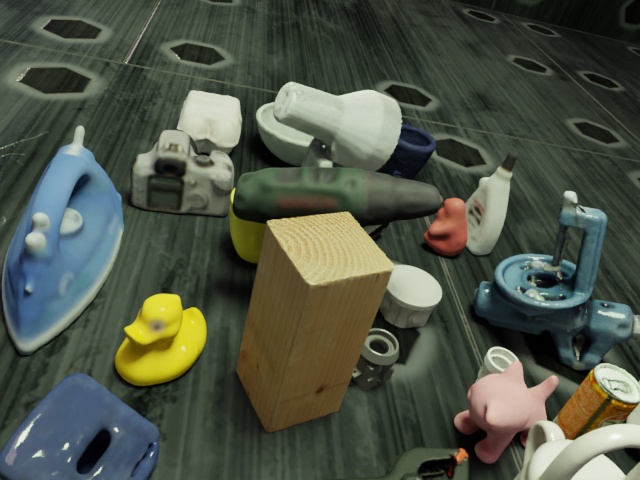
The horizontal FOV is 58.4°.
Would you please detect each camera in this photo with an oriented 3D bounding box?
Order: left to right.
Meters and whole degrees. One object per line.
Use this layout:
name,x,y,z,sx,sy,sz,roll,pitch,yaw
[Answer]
camera,-0.200,-0.115,0.850,0.143,0.101,0.136,6,37,-14

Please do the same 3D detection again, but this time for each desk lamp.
desk lamp,-0.003,-0.125,0.845,0.204,0.213,0.117,-3,39,-24

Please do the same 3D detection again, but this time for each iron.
iron,-0.294,-0.014,0.643,0.119,0.141,0.258,7,37,-12

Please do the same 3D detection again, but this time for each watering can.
watering can,0.220,0.226,0.476,0.101,0.194,0.172,-6,41,-28

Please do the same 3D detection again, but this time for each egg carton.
egg carton,-0.191,-0.204,1.001,0.107,0.069,0.150,7,36,-12

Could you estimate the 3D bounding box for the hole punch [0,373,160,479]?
hole punch,-0.190,0.178,0.468,0.101,0.091,0.109,19,36,5

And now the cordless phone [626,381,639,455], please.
cordless phone,0.438,0.167,0.649,0.094,0.185,0.148,30,38,18

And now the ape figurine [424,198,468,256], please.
ape figurine,0.201,-0.026,0.896,0.078,0.092,0.076,-13,44,-34

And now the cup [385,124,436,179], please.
cup,0.143,-0.147,1.033,0.118,0.095,0.091,-11,44,-33

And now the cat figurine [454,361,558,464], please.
cat figurine,0.201,0.174,0.604,0.128,0.118,0.067,-6,41,-28

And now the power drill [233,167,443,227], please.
power drill,0.006,0.002,0.681,0.230,0.208,0.075,11,36,-7

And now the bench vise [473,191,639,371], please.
bench vise,0.328,0.048,0.737,0.207,0.220,0.121,14,36,-3

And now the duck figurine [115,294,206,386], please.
duck figurine,-0.163,0.092,0.599,0.077,0.086,0.105,34,39,24

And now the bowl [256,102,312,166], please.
bowl,-0.036,-0.180,1.025,0.167,0.075,0.167,11,36,-8

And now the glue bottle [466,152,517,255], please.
glue bottle,0.268,-0.063,0.901,0.037,0.173,0.078,-4,40,-26
